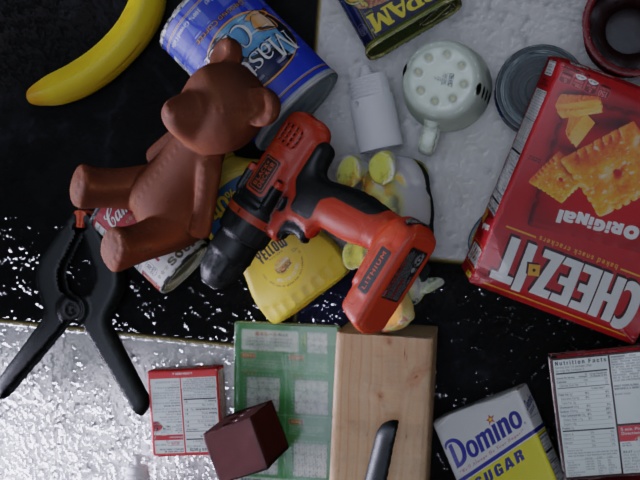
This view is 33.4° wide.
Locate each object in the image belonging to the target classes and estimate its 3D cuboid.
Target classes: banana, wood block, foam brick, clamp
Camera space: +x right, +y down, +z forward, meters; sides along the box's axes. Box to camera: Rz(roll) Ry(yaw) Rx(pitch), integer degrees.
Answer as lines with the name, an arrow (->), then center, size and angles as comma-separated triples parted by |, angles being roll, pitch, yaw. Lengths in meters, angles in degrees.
banana -> -0.214, -0.197, 1.072 | 0.070, 0.037, 0.198 | 44, 98, 23
wood block -> 0.060, 0.186, 1.008 | 0.090, 0.090, 0.206 | 3, 93, 10
foam brick -> -0.071, 0.193, 1.024 | 0.053, 0.078, 0.051 | -20, 90, 13
clamp -> 0.061, 0.257, 0.944 | 0.120, 0.039, 0.171 | 37, 104, 13
clamp -> -0.256, 0.075, 1.088 | 0.164, 0.036, 0.210 | -2, 90, 10

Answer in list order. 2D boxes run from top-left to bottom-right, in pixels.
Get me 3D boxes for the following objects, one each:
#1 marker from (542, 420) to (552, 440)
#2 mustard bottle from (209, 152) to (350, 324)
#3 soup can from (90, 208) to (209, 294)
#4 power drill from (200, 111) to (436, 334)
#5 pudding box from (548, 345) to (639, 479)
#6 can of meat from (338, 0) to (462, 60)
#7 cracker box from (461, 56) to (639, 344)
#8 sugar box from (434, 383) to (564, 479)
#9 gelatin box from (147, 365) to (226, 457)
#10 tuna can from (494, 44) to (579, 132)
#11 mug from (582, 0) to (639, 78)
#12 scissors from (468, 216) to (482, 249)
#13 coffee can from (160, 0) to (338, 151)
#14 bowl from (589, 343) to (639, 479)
marker -> 0.211, 0.232, 1.018 | 0.020, 0.020, 0.121 | 0, 92, 10
mustard bottle -> -0.062, -0.020, 1.038 | 0.096, 0.058, 0.191 | -37, 85, 13
soup can -> -0.167, -0.005, 1.053 | 0.102, 0.068, 0.068 | 44, 99, 6
power drill -> -0.006, 0.001, 0.944 | 0.188, 0.057, 0.184 | 36, 100, 27
pudding box -> 0.252, 0.152, 0.941 | 0.090, 0.039, 0.113 | -7, 88, 12
can of meat -> 0.069, -0.233, 1.007 | 0.102, 0.057, 0.084 | -29, 84, 9
cracker box -> 0.243, -0.036, 0.953 | 0.164, 0.072, 0.214 | 21, 102, -1
sugar box -> 0.182, 0.232, 0.994 | 0.093, 0.048, 0.176 | -27, 83, 23
gelatin box -> -0.132, 0.172, 1.073 | 0.073, 0.030, 0.089 | -4, 92, 9
tuna can -> 0.206, -0.139, 0.997 | 0.086, 0.033, 0.086 | 0, 92, 10
mug -> 0.284, -0.200, 0.955 | 0.093, 0.081, 0.117 | 22, 96, 9
scissors -> 0.235, -0.030, 1.005 | 0.202, 0.016, 0.096 | -32, 88, 10
coffee can -> -0.067, -0.170, 1.010 | 0.103, 0.102, 0.140 | -45, 84, 9
bowl -> 0.309, 0.169, 0.979 | 0.162, 0.055, 0.162 | 0, 92, 11
